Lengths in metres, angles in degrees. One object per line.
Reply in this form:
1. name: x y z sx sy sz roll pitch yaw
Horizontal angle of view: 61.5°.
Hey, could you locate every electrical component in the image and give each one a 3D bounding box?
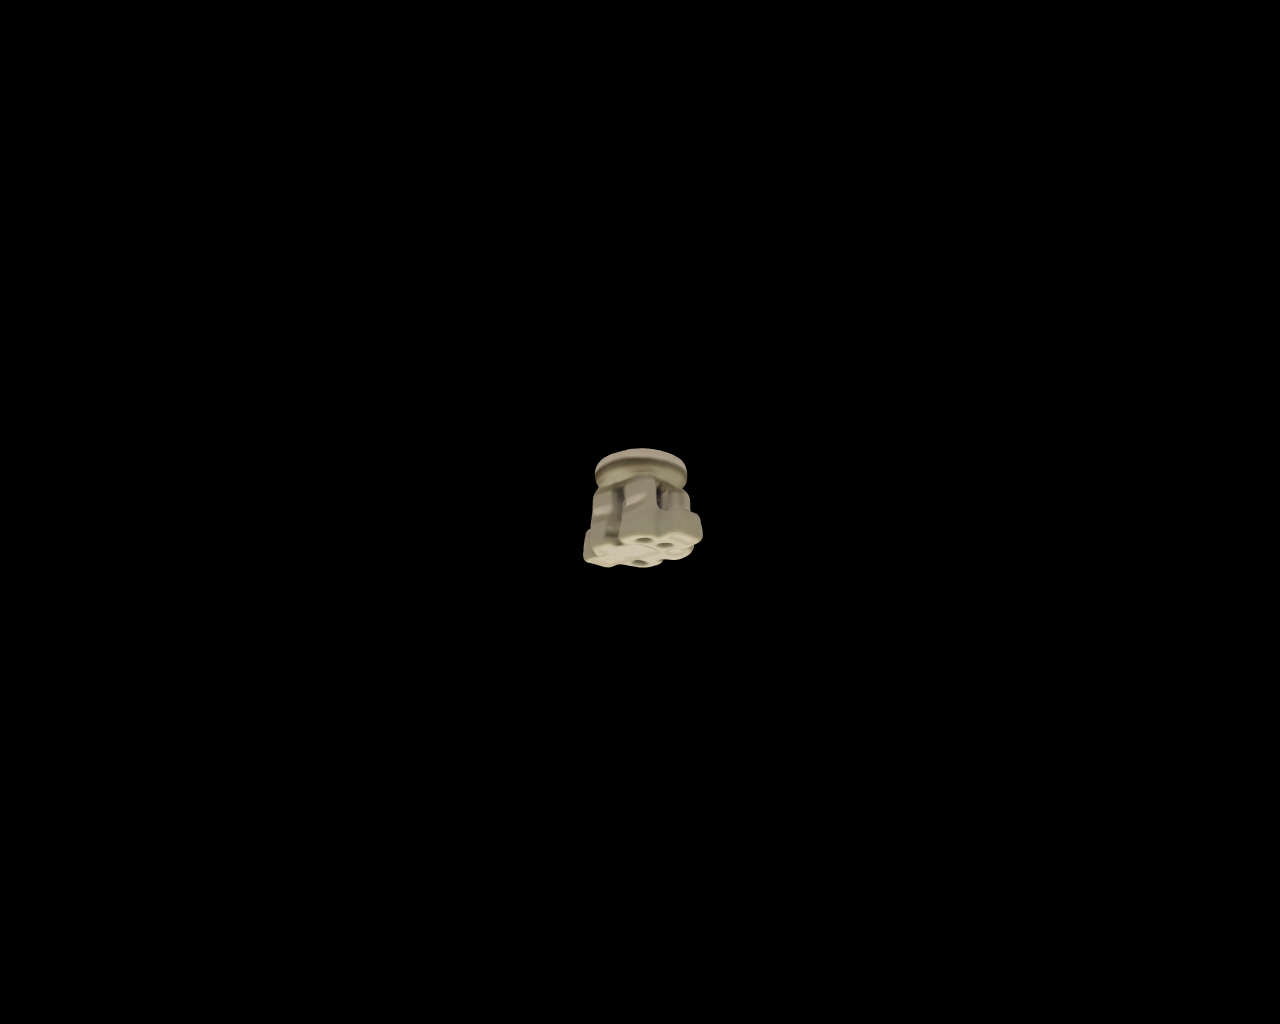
1. electrical component: 0.001 -0.003 0.650 0.078 0.057 0.058 -17 -27 38
